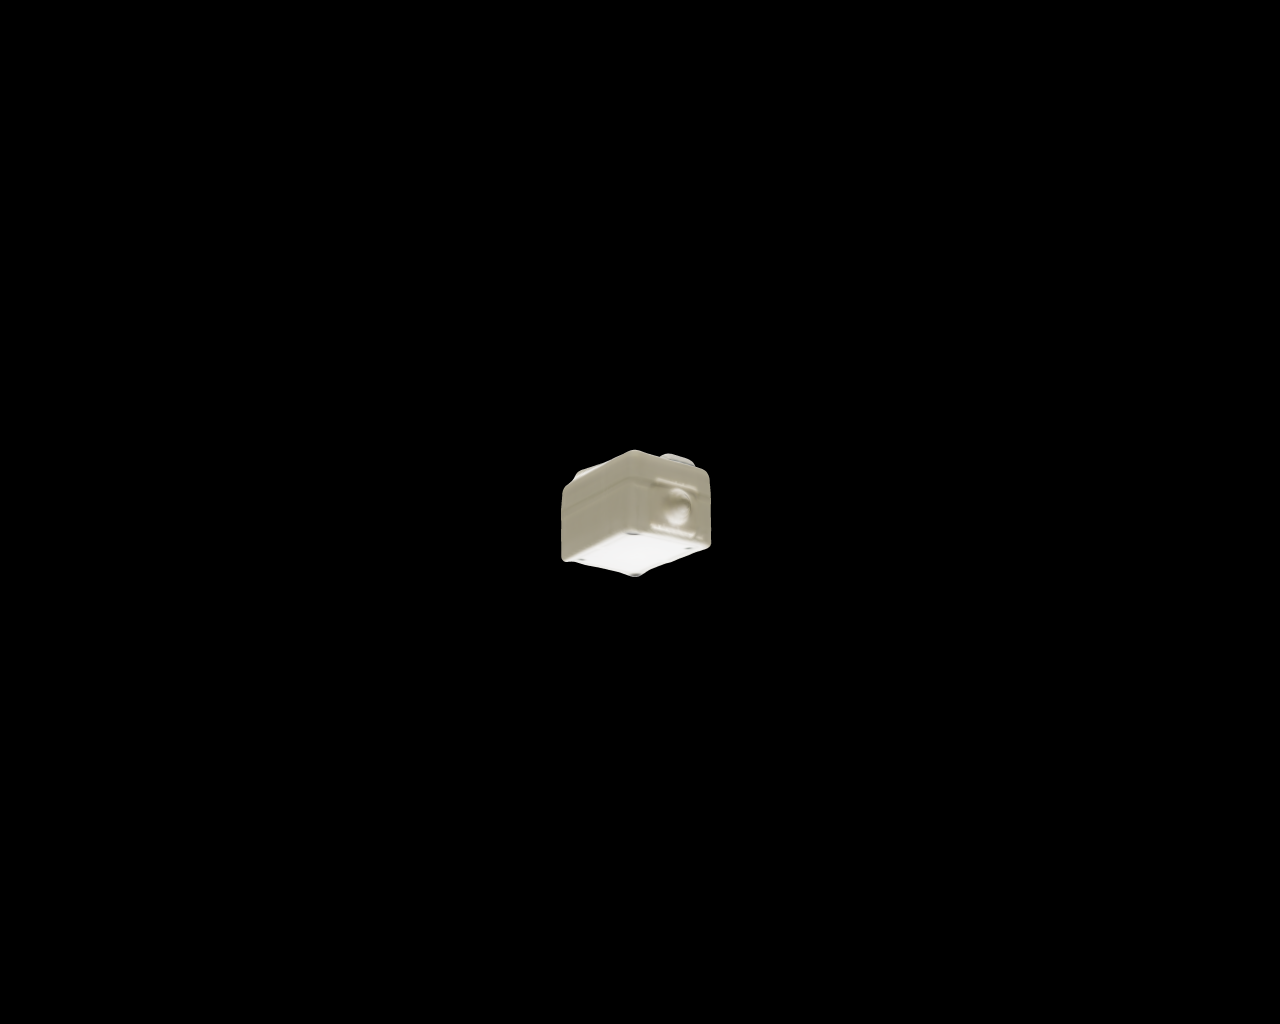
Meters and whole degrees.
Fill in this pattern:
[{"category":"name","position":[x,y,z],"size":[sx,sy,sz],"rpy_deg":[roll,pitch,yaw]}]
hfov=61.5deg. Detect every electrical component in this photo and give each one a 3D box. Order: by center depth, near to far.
[{"category":"electrical component","position":[0.001,-0.003,0.650],"size":[0.062,0.061,0.096],"rpy_deg":[14,-24,-33]}]
